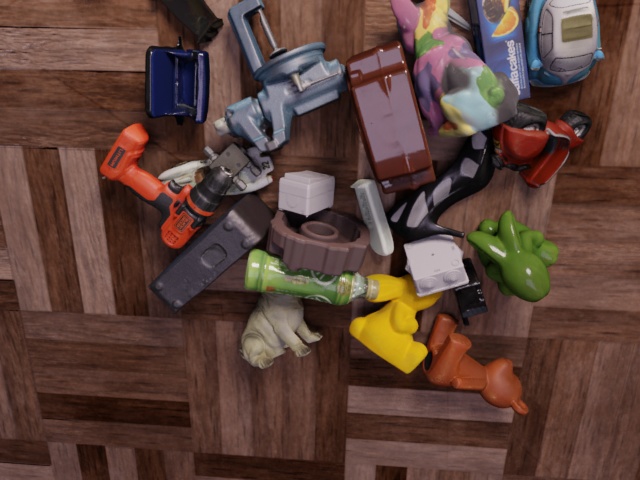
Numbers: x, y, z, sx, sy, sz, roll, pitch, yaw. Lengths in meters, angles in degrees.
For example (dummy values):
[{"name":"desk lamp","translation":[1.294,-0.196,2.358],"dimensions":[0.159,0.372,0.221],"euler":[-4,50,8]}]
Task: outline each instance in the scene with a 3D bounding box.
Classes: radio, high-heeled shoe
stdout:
[{"name":"radio","translation":[-0.186,0.021,0.932],"dimensions":[0.229,0.131,0.073],"euler":[-41,101,17]},{"name":"high-heeled shoe","translation":[0.204,-0.112,0.899],"dimensions":[0.145,0.086,0.248],"euler":[20,95,29]}]

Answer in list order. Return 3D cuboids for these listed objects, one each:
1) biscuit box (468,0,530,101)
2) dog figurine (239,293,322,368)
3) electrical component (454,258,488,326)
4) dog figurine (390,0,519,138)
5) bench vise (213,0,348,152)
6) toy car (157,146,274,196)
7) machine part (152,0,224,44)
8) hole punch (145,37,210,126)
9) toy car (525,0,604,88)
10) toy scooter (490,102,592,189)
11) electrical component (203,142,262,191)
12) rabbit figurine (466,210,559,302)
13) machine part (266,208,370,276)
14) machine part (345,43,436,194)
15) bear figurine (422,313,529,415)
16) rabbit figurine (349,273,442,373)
[{"name":"biscuit box","translation":[0.267,-0.307,0.807],"dimensions":[0.063,0.059,0.202],"euler":[-12,110,9]},{"name":"dog figurine","translation":[-0.101,0.124,0.995],"dimensions":[0.172,0.121,0.190],"euler":[-21,94,8]},{"name":"electrical component","translation":[0.264,0.100,0.953],"dimensions":[0.048,0.075,0.119],"euler":[-18,121,12]},{"name":"dog figurine","translation":[0.180,-0.261,0.760],"dimensions":[0.108,0.192,0.219],"euler":[-25,104,-3]},{"name":"bench vise","translation":[-0.083,-0.262,0.822],"dimensions":[0.224,0.129,0.240],"euler":[-21,97,17]},{"name":"toy car","translation":[-0.177,-0.108,0.922],"dimensions":[0.202,0.056,0.073],"euler":[-12,109,10]},{"name":"machine part","translation":[-0.209,-0.374,0.834],"dimensions":[0.084,0.039,0.138],"euler":[-35,103,11]},{"name":"hole punch","translation":[-0.206,-0.242,0.840],"dimensions":[0.092,0.116,0.142],"euler":[6,110,9]},{"name":"toy car","translation":[0.360,-0.301,0.780],"dimensions":[0.109,0.103,0.161],"euler":[-6,112,6]},{"name":"toy scooter","translation":[0.334,-0.141,0.845],"dimensions":[0.184,0.075,0.135],"euler":[-1,128,-26]},{"name":"electrical component","translation":[-0.144,-0.127,0.875],"dimensions":[0.063,0.021,0.094],"euler":[-43,97,12]},{"name":"rabbit figurine","translation":[0.322,0.026,0.871],"dimensions":[0.121,0.170,0.159],"euler":[-36,105,16]},{"name":"machine part","translation":[-0.002,-0.003,0.891],"dimensions":[0.179,0.179,0.056],"euler":[12,115,0]},{"name":"machine part","translation":[0.103,-0.181,0.794],"dimensions":[0.087,0.201,0.201],"euler":[-13,109,12]},{"name":"bear figurine","translation":[0.294,0.233,0.982],"dimensions":[0.196,0.120,0.131],"euler":[16,108,-3]},{"name":"rabbit figurine","translation":[0.142,0.125,0.972],"dimensions":[0.162,0.122,0.173],"euler":[38,95,0]}]
